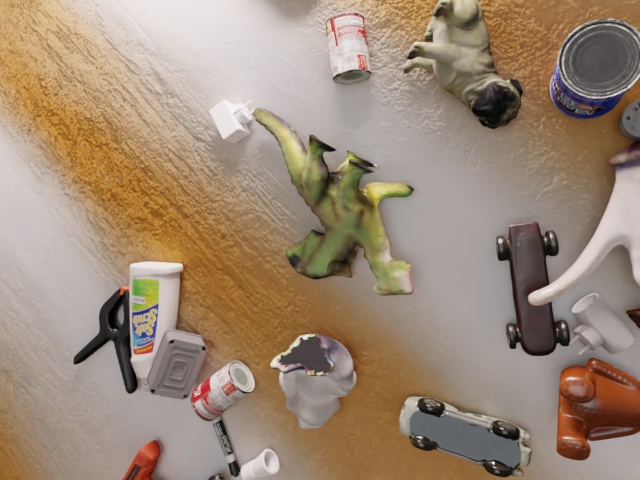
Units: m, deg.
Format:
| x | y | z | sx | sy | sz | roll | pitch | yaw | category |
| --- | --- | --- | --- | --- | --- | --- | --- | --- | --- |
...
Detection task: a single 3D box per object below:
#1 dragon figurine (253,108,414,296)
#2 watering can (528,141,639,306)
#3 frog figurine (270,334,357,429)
| x | y | z | sx | sy | sz | roll | pitch | yaw | category |
| --- | --- | --- | --- | --- | --- | --- | --- | --- | --- |
| 0.003 | -0.044 | 0.882 | 0.414 | 0.122 | 0.240 | 33 | 109 | 27 | dragon figurine |
| 0.449 | -0.025 | 0.696 | 0.347 | 0.104 | 0.225 | -9 | 86 | 12 | watering can |
| -0.002 | 0.246 | 0.885 | 0.137 | 0.125 | 0.156 | -10 | 123 | 12 | frog figurine |
